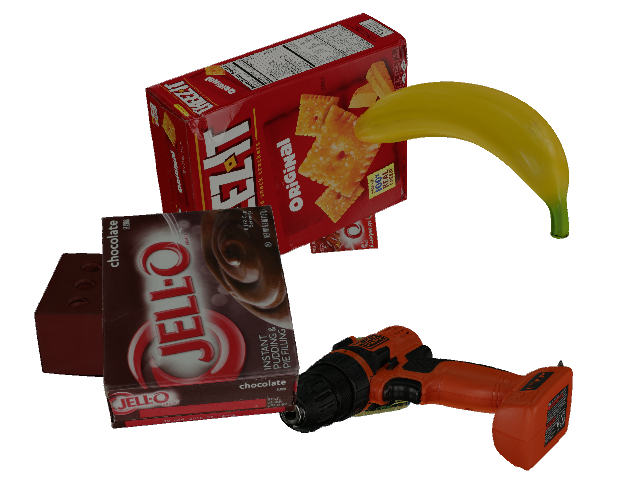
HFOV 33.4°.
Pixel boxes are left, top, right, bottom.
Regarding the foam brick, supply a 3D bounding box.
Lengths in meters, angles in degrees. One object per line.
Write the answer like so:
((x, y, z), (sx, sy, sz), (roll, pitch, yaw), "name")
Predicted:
((-0.161, 0.051, 0.740), (0.053, 0.051, 0.078), (2, 31, 0), "foam brick")

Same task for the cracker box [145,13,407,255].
((-0.027, -0.076, 0.887), (0.213, 0.164, 0.072), (-25, 42, -27), "cracker box")

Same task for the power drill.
((0.083, 0.118, 0.810), (0.188, 0.057, 0.184), (11, 18, 30), "power drill")

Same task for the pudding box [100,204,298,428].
((-0.062, 0.035, 0.532), (0.090, 0.039, 0.113), (-4, 45, -8), "pudding box")

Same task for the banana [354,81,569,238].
((0.094, -0.070, 0.698), (0.037, 0.070, 0.198), (18, 11, -44), "banana")

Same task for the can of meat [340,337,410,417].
((0.071, 0.171, 1.358), (0.102, 0.084, 0.057), (-5, 26, -21), "can of meat")

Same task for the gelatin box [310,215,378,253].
((0.021, -0.032, 1.135), (0.073, 0.089, 0.030), (-5, 29, 4), "gelatin box")
